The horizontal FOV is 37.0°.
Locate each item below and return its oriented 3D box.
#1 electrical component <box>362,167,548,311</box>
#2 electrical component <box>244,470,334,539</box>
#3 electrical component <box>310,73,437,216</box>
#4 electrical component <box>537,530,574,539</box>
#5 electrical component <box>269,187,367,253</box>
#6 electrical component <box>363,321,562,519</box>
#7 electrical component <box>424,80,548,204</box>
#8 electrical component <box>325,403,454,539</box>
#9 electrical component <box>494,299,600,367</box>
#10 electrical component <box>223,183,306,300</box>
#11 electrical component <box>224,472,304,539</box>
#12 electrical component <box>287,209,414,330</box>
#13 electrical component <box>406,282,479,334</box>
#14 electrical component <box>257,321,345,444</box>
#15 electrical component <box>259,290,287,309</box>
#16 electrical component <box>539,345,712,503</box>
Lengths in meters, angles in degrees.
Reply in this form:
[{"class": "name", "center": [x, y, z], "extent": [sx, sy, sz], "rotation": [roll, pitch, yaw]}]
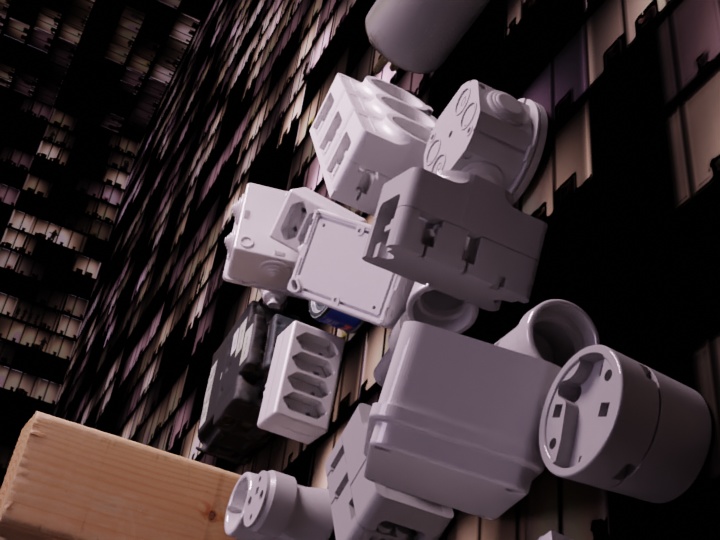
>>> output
[{"class": "electrical component", "center": [0.056, -0.020, 0.617], "extent": [0.050, 0.089, 0.055], "rotation": [-24, 47, 66]}, {"class": "electrical component", "center": [-0.049, 0.169, 0.759], "extent": [0.045, 0.055, 0.045], "rotation": [-55, 22, 35]}, {"class": "electrical component", "center": [0.022, -0.091, 0.799], "extent": [0.061, 0.089, 0.150], "rotation": [-62, 19, 19]}, {"class": "electrical component", "center": [0.076, 0.144, 0.441], "extent": [0.055, 0.048, 0.066], "rotation": [-46, 27, 34]}, {"class": "electrical component", "center": [-0.031, -0.038, 0.949], "extent": [0.047, 0.066, 0.077], "rotation": [-64, -11, 14]}, {"class": "electrical component", "center": [0.045, 0.075, 0.509], "extent": [0.113, 0.078, 0.057], "rotation": [94, -167, -71]}, {"class": "electrical component", "center": [0.079, -0.076, 0.680], "extent": [0.080, 0.051, 0.080], "rotation": [-55, 22, 35]}, {"class": "electrical component", "center": [0.017, 0.124, 0.627], "extent": [0.055, 0.050, 0.089], "rotation": [-61, 19, 21]}, {"class": "electrical component", "center": [0.090, 0.040, 0.532], "extent": [0.046, 0.040, 0.040], "rotation": [134, 152, -60]}, {"class": "electrical component", "center": [-0.074, -0.028, 0.996], "extent": [0.048, 0.100, 0.099], "rotation": [112, 168, -49]}, {"class": "electrical component", "center": [-0.073, 0.185, 0.824], "extent": [0.055, 0.047, 0.055], "rotation": [-55, 22, 35]}, {"class": "electrical component", "center": [0.000, 0.000, 0.746], "extent": [0.096, 0.061, 0.061], "rotation": [19, 89, 30]}, {"class": "electrical component", "center": [0.053, 0.005, 0.680], "extent": [0.044, 0.044, 0.065], "rotation": [-55, 17, 36]}, {"class": "electrical component", "center": [-0.055, 0.097, 0.873], "extent": [0.076, 0.047, 0.083], "rotation": [-43, 31, 54]}, {"class": "electrical component", "center": [-0.084, 0.010, 1.075], "extent": [0.040, 0.040, 0.078], "rotation": [-55, 22, 36]}, {"class": "electrical component", "center": [0.108, 0.064, 0.436], "extent": [0.055, 0.047, 0.055], "rotation": [-55, 22, 35]}]
